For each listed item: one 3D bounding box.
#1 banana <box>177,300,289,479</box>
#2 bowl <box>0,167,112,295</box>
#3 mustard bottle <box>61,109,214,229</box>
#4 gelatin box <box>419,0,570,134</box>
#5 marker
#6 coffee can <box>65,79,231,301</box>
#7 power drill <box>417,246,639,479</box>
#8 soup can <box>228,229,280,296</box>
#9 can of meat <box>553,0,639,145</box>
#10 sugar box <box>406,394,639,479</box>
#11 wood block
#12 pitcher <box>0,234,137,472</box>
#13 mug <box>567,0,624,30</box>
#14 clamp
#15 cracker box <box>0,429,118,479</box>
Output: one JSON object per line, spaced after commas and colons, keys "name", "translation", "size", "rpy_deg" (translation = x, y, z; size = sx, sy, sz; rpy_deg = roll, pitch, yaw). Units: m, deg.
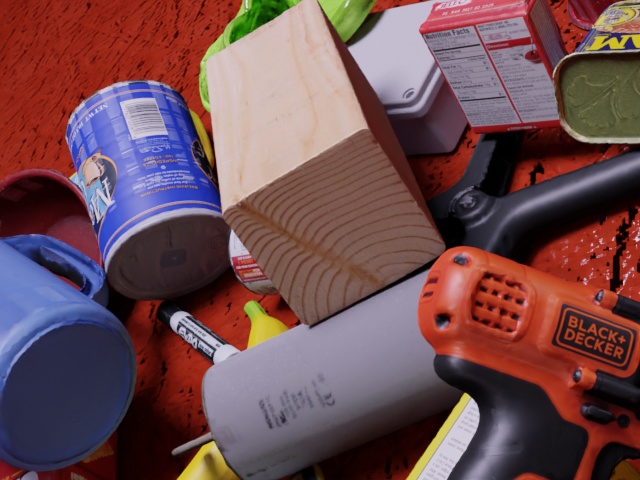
{"name": "banana", "translation": [-0.059, 0.126, 0.675], "size": [0.070, 0.037, 0.197], "rpy_deg": [-11, 45, 53]}
{"name": "bowl", "translation": [-0.226, 0.022, 0.902], "size": [0.162, 0.055, 0.162], "rpy_deg": [-2, 85, 31]}
{"name": "mustard bottle", "translation": [-0.186, -0.043, 0.962], "size": [0.192, 0.058, 0.096], "rpy_deg": [-34, 43, 14]}
{"name": "gelatin box", "translation": [0.112, -0.107, 0.644], "size": [0.073, 0.089, 0.030], "rpy_deg": [-1, 46, 40]}
{"name": "marker", "translation": [-0.089, 0.070, 0.778], "size": [0.020, 0.020, 0.121], "rpy_deg": [-50, 35, -9]}
{"name": "coffee can", "translation": [-0.131, -0.039, 0.825], "size": [0.103, 0.102, 0.140], "rpy_deg": [-34, 56, 15]}
{"name": "power drill", "translation": [0.108, 0.113, 0.438], "size": [0.057, 0.184, 0.187], "rpy_deg": [134, 156, -76]}
{"name": "soup can", "translation": [-0.005, 0.001, 0.721], "size": [0.102, 0.068, 0.068], "rpy_deg": [-9, 47, 41]}
{"name": "can of meat", "translation": [0.196, -0.099, 0.606], "size": [0.102, 0.057, 0.083], "rpy_deg": [3, 35, 32]}
{"name": "sugar box", "translation": [0.065, 0.160, 0.503], "size": [0.176, 0.048, 0.093], "rpy_deg": [-55, 35, -10]}
{"name": "wood block", "translation": [-0.005, -0.056, 0.638], "size": [0.090, 0.090, 0.206], "rpy_deg": [-30, 31, 9]}
{"name": "pitcher", "translation": [-0.223, 0.057, 0.723], "size": [0.243, 0.144, 0.149], "rpy_deg": [19, 78, 44]}
{"name": "mug", "translation": [0.202, -0.203, 0.713], "size": [0.117, 0.081, 0.093], "rpy_deg": [-1, 52, 45]}
{"name": "clamp", "translation": [0.107, -0.013, 0.648], "size": [0.210, 0.036, 0.165], "rpy_deg": [-46, 33, -10]}
{"name": "cracker box", "translation": [-0.228, 0.166, 0.772], "size": [0.164, 0.072, 0.214], "rpy_deg": [-32, 36, 16]}
